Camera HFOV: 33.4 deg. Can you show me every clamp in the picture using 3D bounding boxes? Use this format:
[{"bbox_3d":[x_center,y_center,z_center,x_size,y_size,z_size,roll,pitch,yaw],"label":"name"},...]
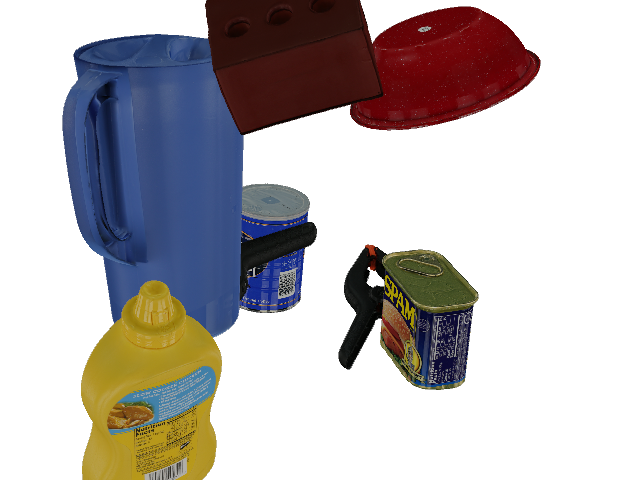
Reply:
[{"bbox_3d":[-0.117,0.016,1.073,0.165,0.036,0.209,20,39,16],"label":"clamp"},{"bbox_3d":[0.080,0.074,1.189,0.120,0.171,0.039,5,-43,-4],"label":"clamp"}]

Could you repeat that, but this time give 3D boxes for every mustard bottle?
[{"bbox_3d":[-0.114,0.103,0.724,0.096,0.192,0.058,-17,47,-27],"label":"mustard bottle"}]

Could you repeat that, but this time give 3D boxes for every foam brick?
[{"bbox_3d":[-0.013,-0.097,0.538,0.078,0.053,0.051,-15,-35,8],"label":"foam brick"}]

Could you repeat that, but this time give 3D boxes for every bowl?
[{"bbox_3d":[0.094,-0.149,0.874,0.162,0.055,0.162,-16,25,7],"label":"bowl"}]

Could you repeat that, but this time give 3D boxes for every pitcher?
[{"bbox_3d":[-0.129,-0.039,0.860,0.149,0.243,0.145,-6,21,-15],"label":"pitcher"}]

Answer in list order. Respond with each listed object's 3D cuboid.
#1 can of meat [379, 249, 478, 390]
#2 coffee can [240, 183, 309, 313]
[{"bbox_3d":[0.089,0.068,0.912,0.057,0.084,0.102,-6,27,-17],"label":"can of meat"},{"bbox_3d":[-0.070,0.009,1.398,0.103,0.140,0.103,4,26,-2],"label":"coffee can"}]
